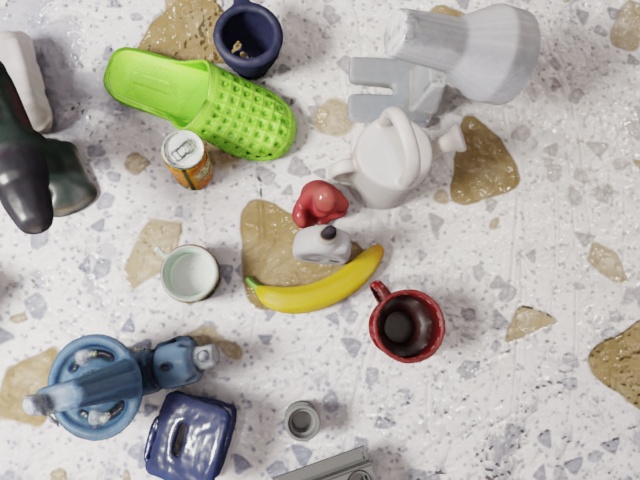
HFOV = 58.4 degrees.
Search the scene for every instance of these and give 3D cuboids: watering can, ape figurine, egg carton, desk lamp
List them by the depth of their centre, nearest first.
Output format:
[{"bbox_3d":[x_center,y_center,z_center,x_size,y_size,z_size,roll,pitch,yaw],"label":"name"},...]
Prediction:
[{"bbox_3d":[0.099,-0.111,0.735,0.173,0.194,0.101,-36,85,-9],"label":"watering can"},{"bbox_3d":[0.149,-0.225,0.747,0.203,0.213,0.118,2,81,-4],"label":"desk lamp"},{"bbox_3d":[-0.423,-0.203,0.767,0.107,0.069,0.150,-18,83,-7],"label":"egg carton"},{"bbox_3d":[0.002,-0.049,0.769,0.078,0.092,0.076,2,81,-4],"label":"ape figurine"}]

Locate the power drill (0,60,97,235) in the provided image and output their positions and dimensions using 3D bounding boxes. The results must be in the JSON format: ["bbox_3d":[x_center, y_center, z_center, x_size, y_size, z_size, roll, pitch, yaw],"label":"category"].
[{"bbox_3d":[-0.345,-0.095,0.687,0.075,0.208,0.229,-28,84,-8],"label":"power drill"}]

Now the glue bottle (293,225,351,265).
[{"bbox_3d":[0.007,0.003,0.720,0.078,0.173,0.037,9,80,-3],"label":"glue bottle"}]

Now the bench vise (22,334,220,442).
[{"bbox_3d":[-0.229,0.149,0.653,0.207,0.219,0.121,-32,85,-9],"label":"bench vise"}]

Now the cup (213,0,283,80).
[{"bbox_3d":[-0.101,-0.276,0.794,0.092,0.095,0.118,-14,83,-7],"label":"cup"}]

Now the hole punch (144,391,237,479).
[{"bbox_3d":[-0.163,0.249,0.709,0.101,0.091,0.109,14,80,-2],"label":"hole punch"}]
